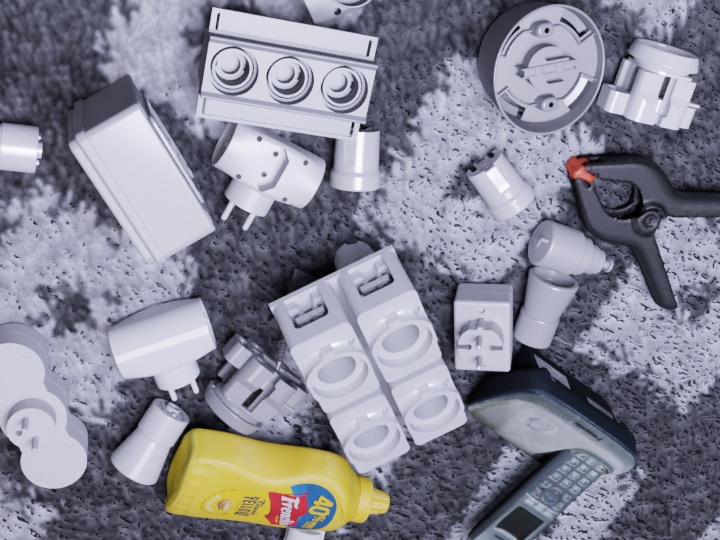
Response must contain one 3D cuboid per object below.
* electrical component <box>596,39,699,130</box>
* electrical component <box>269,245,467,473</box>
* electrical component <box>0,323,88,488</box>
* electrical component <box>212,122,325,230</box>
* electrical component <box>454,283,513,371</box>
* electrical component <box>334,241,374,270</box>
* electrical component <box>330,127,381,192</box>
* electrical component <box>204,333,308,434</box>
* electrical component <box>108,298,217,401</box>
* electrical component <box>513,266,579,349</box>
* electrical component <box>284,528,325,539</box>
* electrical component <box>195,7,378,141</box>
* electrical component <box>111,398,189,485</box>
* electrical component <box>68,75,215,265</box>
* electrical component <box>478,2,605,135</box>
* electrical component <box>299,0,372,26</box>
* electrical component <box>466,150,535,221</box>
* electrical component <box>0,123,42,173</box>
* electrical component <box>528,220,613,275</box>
[{"bbox_3d":[0.237,-0.150,0.863,0.078,0.058,0.057,9,113,-16],"label":"electrical component"},{"bbox_3d":[0.013,0.081,0.872,0.105,0.060,0.186,-26,136,-2],"label":"electrical component"},{"bbox_3d":[-0.259,0.117,0.851,0.052,0.073,0.138,-19,115,-4],"label":"electrical component"},{"bbox_3d":[-0.079,-0.068,0.832,0.077,0.043,0.079,26,105,-21],"label":"electrical component"},{"bbox_3d":[0.102,0.056,0.901,0.047,0.076,0.065,1,114,11],"label":"electrical component"},{"bbox_3d":[0.000,0.000,0.877,0.040,0.046,0.040,-5,113,-11],"label":"electrical component"},{"bbox_3d":[-0.003,-0.088,0.844,0.040,0.040,0.046,0,107,-13],"label":"electrical component"},{"bbox_3d":[-0.091,0.098,0.892,0.078,0.058,0.057,40,96,-24],"label":"electrical component"},{"bbox_3d":[-0.154,0.070,0.872,0.077,0.044,0.079,-19,115,-5],"label":"electrical component"},{"bbox_3d":[0.158,0.035,0.932,0.044,0.044,0.065,9,115,-16],"label":"electrical component"},{"bbox_3d":[-0.053,0.252,0.975,0.040,0.040,0.046,11,104,-17],"label":"electrical component"},{"bbox_3d":[-0.056,-0.146,0.794,0.121,0.063,0.078,7,110,-16],"label":"electrical component"},{"bbox_3d":[-0.173,0.141,0.900,0.044,0.044,0.065,31,98,-22],"label":"electrical component"},{"bbox_3d":[-0.158,-0.074,0.776,0.056,0.108,0.108,-30,116,-2],"label":"electrical component"},{"bbox_3d":[0.141,-0.158,0.833,0.099,0.064,0.099,-5,113,-11],"label":"electrical component"},{"bbox_3d":[-0.018,-0.230,0.777,0.077,0.044,0.079,-29,116,0],"label":"electrical component"},{"bbox_3d":[0.114,-0.070,0.879,0.040,0.040,0.046,-38,109,5],"label":"electrical component"},{"bbox_3d":[-0.266,-0.091,0.782,0.065,0.044,0.044,5,111,-20],"label":"electrical component"},{"bbox_3d":[0.180,-0.015,0.916,0.078,0.040,0.040,18,107,-19],"label":"electrical component"}]
